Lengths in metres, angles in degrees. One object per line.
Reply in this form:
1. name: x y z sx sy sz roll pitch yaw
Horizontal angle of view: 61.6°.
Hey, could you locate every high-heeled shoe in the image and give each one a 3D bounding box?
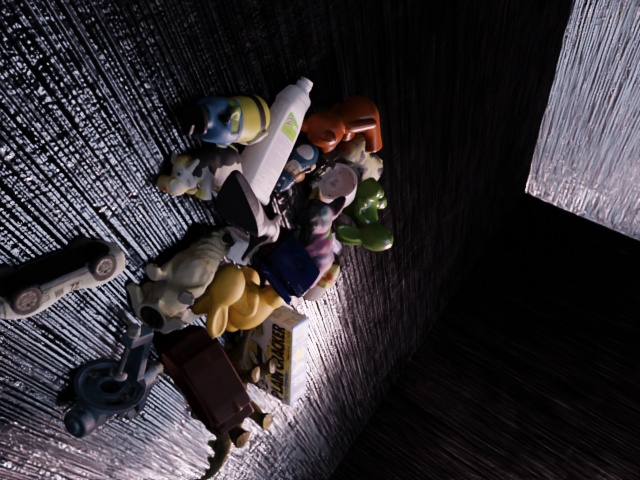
1. high-heeled shoe: -0.111 -0.066 0.973 0.248 0.086 0.145 96 20 -51

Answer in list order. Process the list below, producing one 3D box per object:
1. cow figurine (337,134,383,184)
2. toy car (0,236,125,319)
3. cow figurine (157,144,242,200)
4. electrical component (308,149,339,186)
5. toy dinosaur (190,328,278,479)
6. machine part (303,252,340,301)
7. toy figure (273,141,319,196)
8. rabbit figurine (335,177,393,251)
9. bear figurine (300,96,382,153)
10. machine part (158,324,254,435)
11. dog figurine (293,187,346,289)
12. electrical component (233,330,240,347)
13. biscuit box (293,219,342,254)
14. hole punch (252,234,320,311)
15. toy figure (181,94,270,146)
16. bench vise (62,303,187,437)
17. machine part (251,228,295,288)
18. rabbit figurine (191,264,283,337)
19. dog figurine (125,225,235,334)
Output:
1. cow figurine: 0.102 -0.199 1.350 0.127 0.086 0.194 -59 152 10
2. toy car: -0.374 0.051 0.759 0.202 0.074 0.056 -30 140 -46
3. cow figurine: -0.198 -0.120 0.910 0.167 0.068 0.098 -14 123 -60
4. electrical component: 0.005 -0.165 1.214 0.078 0.045 0.102 -33 179 -35
5. toy dinosaur: -0.209 0.376 1.228 0.105 0.199 0.470 2 104 -51
6. machine part: -0.005 0.094 1.401 0.079 0.079 0.243 -42 169 -33
7. toy figure: -0.053 -0.154 1.121 0.154 0.064 0.057 -57 154 -43
8. rabbit figurine: 0.111 -0.047 1.328 0.159 0.170 0.121 -23 162 -5
9. bear figurine: 0.044 -0.233 1.167 0.196 0.120 0.131 -40 145 -35
10. machine part: -0.230 0.271 1.056 0.087 0.201 0.201 -30 98 -27
11. dog figurine: -0.002 -0.004 1.209 0.191 0.109 0.219 9 104 -60
12. electrical component: -0.164 0.242 1.355 0.119 0.048 0.074 -27 139 -49
13. biscuit box: -0.002 -0.012 1.377 0.063 0.059 0.202 -54 153 -12
14. hole punch: -0.063 0.059 1.092 0.092 0.142 0.116 -33 -171 6
15. toy figure: -0.149 -0.202 0.894 0.180 0.082 0.089 -12 129 -60
16. bench vise: -0.341 0.236 0.956 0.223 0.129 0.240 -15 135 -55
17. machine part: -0.091 0.057 1.293 0.179 0.056 0.179 -42 149 -33
18. rabbit figurine: -0.178 0.108 1.073 0.162 0.122 0.173 -37 153 -11
19. dog figurine: -0.247 0.069 0.997 0.172 0.121 0.190 -38 -172 33
